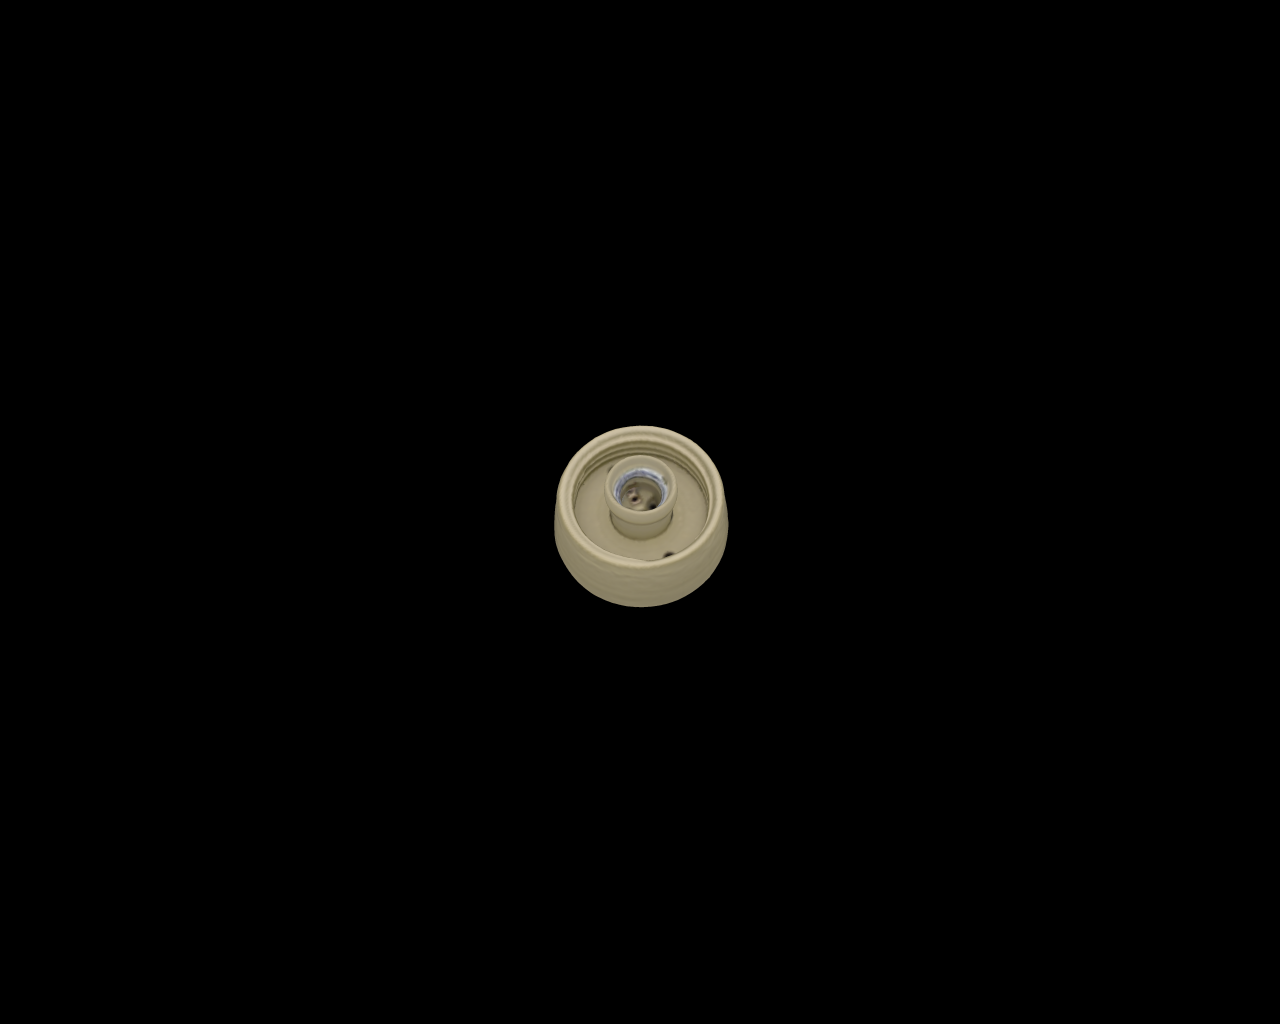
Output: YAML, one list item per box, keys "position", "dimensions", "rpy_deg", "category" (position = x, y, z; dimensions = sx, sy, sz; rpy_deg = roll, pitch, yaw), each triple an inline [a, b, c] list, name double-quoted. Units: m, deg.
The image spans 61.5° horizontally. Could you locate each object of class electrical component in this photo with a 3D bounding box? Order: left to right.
- position: [0.001, -0.003, 0.650]
  dimensions: [0.108, 0.108, 0.060]
  rpy_deg: [0, -28, 0]
  category: "electrical component"
